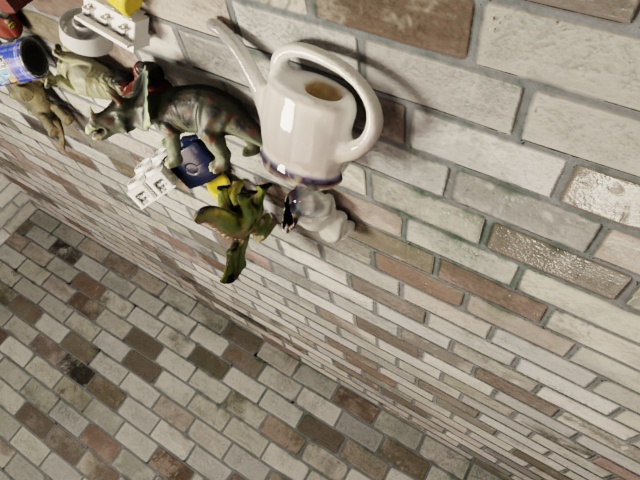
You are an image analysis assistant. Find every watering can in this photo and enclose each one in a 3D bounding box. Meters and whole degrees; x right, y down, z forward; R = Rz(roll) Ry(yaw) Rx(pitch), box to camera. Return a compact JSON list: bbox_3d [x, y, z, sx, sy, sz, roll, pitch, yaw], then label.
[{"bbox_3d":[-0.054,-0.213,0.827,0.351,0.105,0.219,31,131,24],"label":"watering can"}]

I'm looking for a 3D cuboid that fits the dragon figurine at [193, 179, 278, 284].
[{"bbox_3d":[-0.194,-0.009,1.199,0.122,0.416,0.239,9,110,16],"label":"dragon figurine"}]

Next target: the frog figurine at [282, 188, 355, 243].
[{"bbox_3d":[0.003,-0.057,1.123,0.159,0.125,0.135,2,153,-18],"label":"frog figurine"}]
